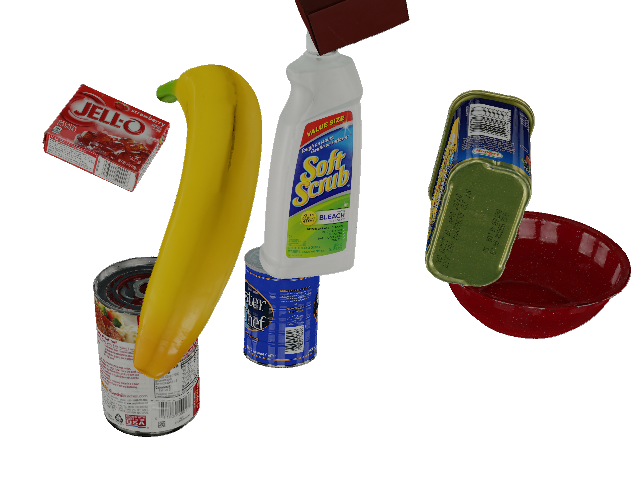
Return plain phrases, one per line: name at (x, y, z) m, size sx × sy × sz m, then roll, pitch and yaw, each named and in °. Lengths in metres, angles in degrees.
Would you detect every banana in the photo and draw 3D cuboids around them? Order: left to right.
banana at (-0.056, -0.026, 0.515) m, size 0.037 × 0.198 × 0.070 m, roll 24°, pitch -49°, yaw -25°

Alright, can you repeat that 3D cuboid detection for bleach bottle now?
bleach bottle at (-0.010, -0.087, 1.074) m, size 0.102 × 0.251 × 0.068 m, roll -6°, pitch 28°, yaw -14°

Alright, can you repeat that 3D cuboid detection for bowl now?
bowl at (0.173, 0.035, 0.893) m, size 0.162 × 0.055 × 0.162 m, roll 1°, pitch 29°, yaw -1°

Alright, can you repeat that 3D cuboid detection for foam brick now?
foam brick at (0.021, -0.187, 0.811) m, size 0.078 × 0.053 × 0.051 m, roll -22°, pitch -32°, yaw 0°

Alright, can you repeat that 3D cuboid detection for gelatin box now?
gelatin box at (-0.189, -0.092, 0.946) m, size 0.089 × 0.073 × 0.030 m, roll 25°, pitch -43°, yaw -1°

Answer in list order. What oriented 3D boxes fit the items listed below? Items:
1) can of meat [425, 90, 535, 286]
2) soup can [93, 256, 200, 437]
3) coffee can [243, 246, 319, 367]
can of meat at (0.103, -0.032, 0.694) m, size 0.057 × 0.102 × 0.084 m, roll 12°, pitch 38°, yaw 1°
soup can at (-0.114, 0.071, 0.714) m, size 0.068 × 0.102 × 0.068 m, roll 2°, pitch 29°, yaw -1°
coffee can at (-0.053, 0.087, 1.447) m, size 0.103 × 0.140 × 0.103 m, roll 2°, pitch 20°, yaw -1°
